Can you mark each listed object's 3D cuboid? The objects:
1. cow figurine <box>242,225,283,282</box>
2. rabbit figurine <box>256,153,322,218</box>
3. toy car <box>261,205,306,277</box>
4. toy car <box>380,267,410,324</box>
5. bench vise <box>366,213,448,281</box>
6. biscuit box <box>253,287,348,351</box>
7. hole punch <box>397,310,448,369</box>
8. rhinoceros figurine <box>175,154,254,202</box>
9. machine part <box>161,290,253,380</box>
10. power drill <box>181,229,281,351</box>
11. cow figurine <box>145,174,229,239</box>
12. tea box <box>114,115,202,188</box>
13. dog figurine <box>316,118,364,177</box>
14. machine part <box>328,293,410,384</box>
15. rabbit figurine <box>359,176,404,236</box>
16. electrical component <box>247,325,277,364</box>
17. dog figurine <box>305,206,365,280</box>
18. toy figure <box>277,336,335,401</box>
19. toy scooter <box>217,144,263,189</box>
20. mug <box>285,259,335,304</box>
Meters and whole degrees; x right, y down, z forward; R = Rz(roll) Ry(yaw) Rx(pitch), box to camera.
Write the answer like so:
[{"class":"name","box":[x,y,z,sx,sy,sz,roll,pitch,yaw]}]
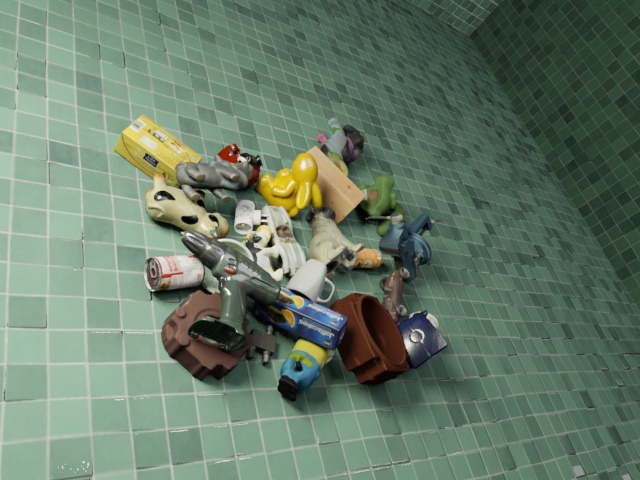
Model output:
[{"class":"cow figurine","box":[-0.149,0.037,1.248,0.098,0.068,0.167,7,51,-31]},{"class":"rabbit figurine","box":[-0.065,-0.145,1.398,0.122,0.173,0.162,-4,55,-49]},{"class":"toy car","box":[-0.092,0.001,1.336,0.073,0.056,0.202,1,56,-42]},{"class":"toy car","box":[0.191,0.149,1.434,0.053,0.089,0.202,36,41,-19]},{"class":"bench vise","box":[0.263,-0.011,1.561,0.240,0.129,0.223,-43,117,-37]},{"class":"biscuit box","box":[-0.042,0.164,1.160,0.203,0.062,0.059,21,30,16]},{"class":"hole punch","box":[0.244,0.253,1.350,0.116,0.142,0.092,55,-5,5]},{"class":"rhinoceros figurine","box":[-0.232,-0.142,1.210,0.190,0.073,0.112,-8,39,-39]},{"class":"machine part","box":[-0.218,0.184,1.061,0.179,0.056,0.179,25,42,-26]},{"class":"power drill","box":[-0.193,0.101,1.051,0.232,0.086,0.207,30,36,-20]},{"class":"cow figurine","box":[-0.289,-0.053,1.184,0.195,0.085,0.127,24,37,-29]},{"class":"tea box","box":[-0.374,-0.199,1.247,0.169,0.068,0.098,38,40,-11]},{"class":"dog figurine","box":[0.065,-0.253,1.669,0.191,0.108,0.219,19,50,-34]},{"class":"machine part","box":[0.117,0.228,1.257,0.201,0.087,0.201,17,44,-55]},{"class":"rabbit figurine","box":[0.211,-0.097,1.656,0.170,0.121,0.159,27,43,-45]},{"class":"electrical component","box":[-0.125,0.216,1.142,0.063,0.021,0.094,27,42,-21]},{"class":"dog figurine","box":[-0.003,-0.002,1.403,0.172,0.121,0.191,-9,49,-49]},{"class":"toy figure","box":[-0.032,0.256,1.146,0.089,0.082,0.180,48,41,0]},{"class":"toy scooter","box":[-0.209,-0.186,1.332,0.184,0.135,0.075,-4,59,-45]},{"class":"mug","box":[-0.016,0.101,1.259,0.110,0.080,0.107,14,56,22]}]
